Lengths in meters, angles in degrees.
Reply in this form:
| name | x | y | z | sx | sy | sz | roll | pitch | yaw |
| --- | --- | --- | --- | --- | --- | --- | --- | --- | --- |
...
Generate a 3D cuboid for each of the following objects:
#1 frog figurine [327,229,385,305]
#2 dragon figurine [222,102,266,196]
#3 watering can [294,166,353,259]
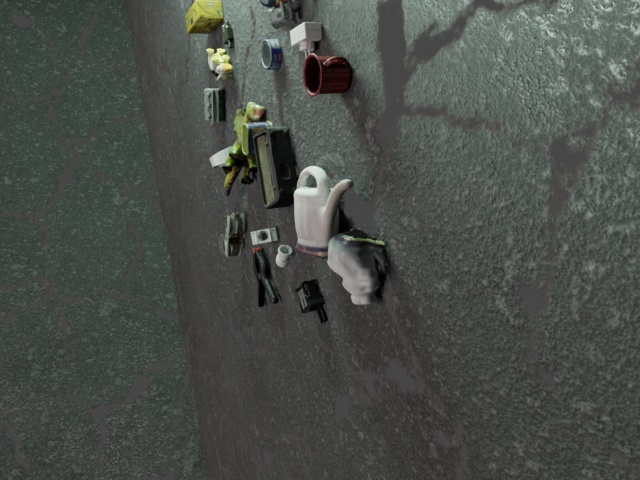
| name | x | y | z | sx | sy | sz | roll | pitch | yaw |
| --- | --- | --- | --- | --- | --- | --- | --- | --- | --- |
| frog figurine | 0.073 | 0.065 | 1.145 | 0.138 | 0.123 | 0.158 | 19 | 104 | 39 |
| dragon figurine | -0.271 | -0.327 | 1.759 | 0.404 | 0.122 | 0.247 | 145 | 131 | -58 |
| watering can | 0.004 | -0.062 | 1.235 | 0.350 | 0.104 | 0.222 | -153 | 58 | -69 |
